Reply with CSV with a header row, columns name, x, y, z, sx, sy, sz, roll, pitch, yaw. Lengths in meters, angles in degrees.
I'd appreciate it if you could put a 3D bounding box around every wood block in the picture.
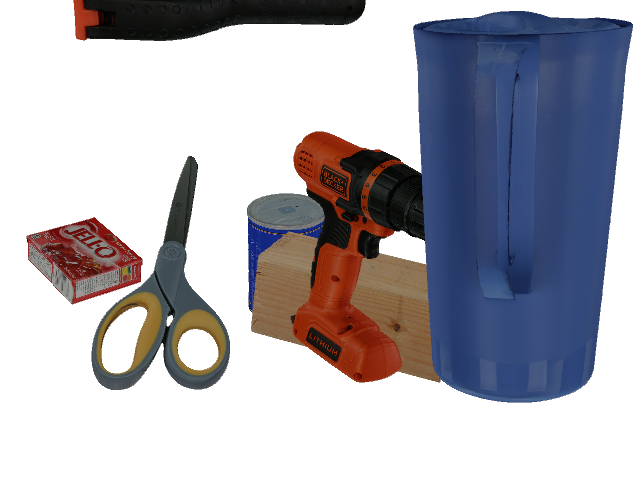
name,x,y,z,sx,sy,sz,roll,pitch,yaw
wood block,0.042,0.066,1.110,0.206,0.091,0.090,14,23,17

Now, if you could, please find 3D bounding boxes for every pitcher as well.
name,x,y,z,sx,sy,sz,roll,pitch,yaw
pitcher,0.123,-0.021,0.681,0.149,0.243,0.145,-10,17,-27

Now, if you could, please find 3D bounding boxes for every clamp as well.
name,x,y,z,sx,sy,sz,roll,pitch,yaw
clamp,-0.072,-0.151,0.654,0.171,0.039,0.120,-8,22,-24

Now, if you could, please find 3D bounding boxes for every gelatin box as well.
name,x,y,z,sx,sy,sz,roll,pitch,yaw
gelatin box,-0.219,0.016,0.988,0.073,0.030,0.089,-18,40,-36

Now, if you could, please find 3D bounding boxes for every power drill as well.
name,x,y,z,sx,sy,sz,roll,pitch,yaw
power drill,0.040,0.018,0.880,0.057,0.188,0.185,-10,28,-35

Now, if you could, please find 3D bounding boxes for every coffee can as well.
name,x,y,z,sx,sy,sz,roll,pitch,yaw
coffee can,-0.044,0.022,1.387,0.103,0.140,0.103,1,25,-1

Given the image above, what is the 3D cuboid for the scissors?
name,x,y,z,sx,sy,sz,roll,pitch,yaw
scissors,-0.086,0.023,0.724,0.096,0.201,0.016,20,-39,7
